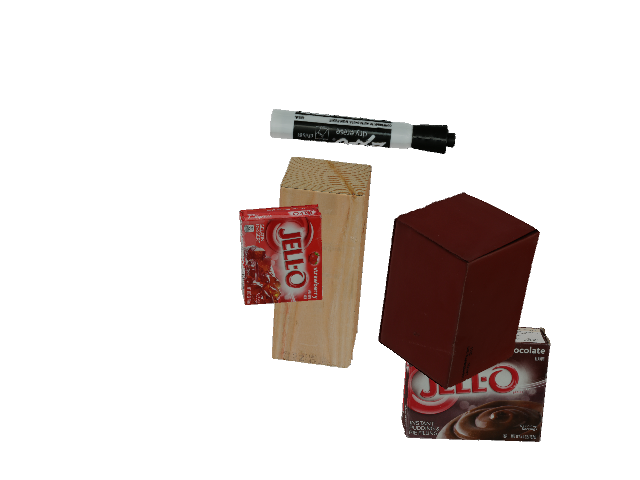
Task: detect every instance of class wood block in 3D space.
[{"bbox_3d":[0.001,0.024,1.163,0.090,0.206,0.090,7,25,5],"label":"wood block"}]

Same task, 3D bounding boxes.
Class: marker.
[{"bbox_3d":[0.028,-0.071,0.701,0.121,0.020,0.020,6,0,3],"label":"marker"}]

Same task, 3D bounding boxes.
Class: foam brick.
[{"bbox_3d":[0.068,0.024,0.535,0.052,0.078,0.051,-19,39,-35],"label":"foam brick"}]

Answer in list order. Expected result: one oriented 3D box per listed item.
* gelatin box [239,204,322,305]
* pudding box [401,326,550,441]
[{"bbox_3d":[-0.036,0.013,0.975,0.073,0.089,0.030,-4,26,-8],"label":"gelatin box"},{"bbox_3d":[0.125,0.115,0.866,0.113,0.090,0.039,1,22,0],"label":"pudding box"}]
